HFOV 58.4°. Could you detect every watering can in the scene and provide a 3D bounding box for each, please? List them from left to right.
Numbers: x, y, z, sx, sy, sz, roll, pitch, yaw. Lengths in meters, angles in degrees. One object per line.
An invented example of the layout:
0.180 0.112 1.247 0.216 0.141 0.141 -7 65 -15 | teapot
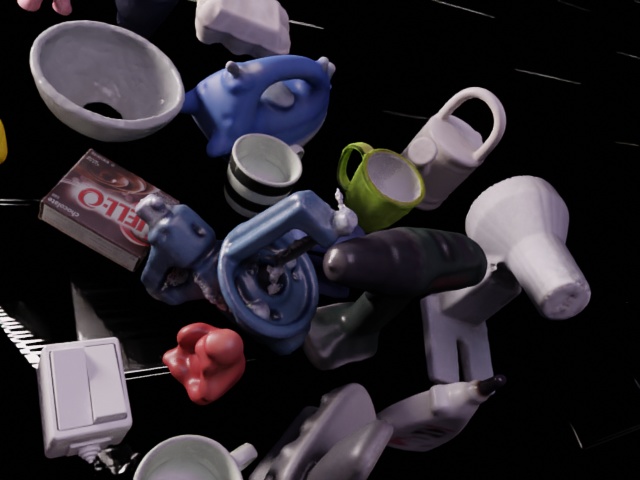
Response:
0.188 -0.133 0.834 0.101 0.193 0.173 38 45 -1 | watering can

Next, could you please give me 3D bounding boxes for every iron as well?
-0.054 -0.195 0.764 0.259 0.141 0.118 -25 73 -42 | iron

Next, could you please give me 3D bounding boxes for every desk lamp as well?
0.225 0.055 0.701 0.118 0.213 0.203 18 49 -20 | desk lamp

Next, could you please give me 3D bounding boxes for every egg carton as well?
-0.117 -0.334 0.879 0.151 0.069 0.107 13 51 -24 | egg carton

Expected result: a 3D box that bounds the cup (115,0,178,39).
-0.253 -0.325 0.769 0.118 0.094 0.091 22 48 -17 | cup

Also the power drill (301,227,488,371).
0.060 0.058 0.598 0.230 0.208 0.075 -9 62 -36 | power drill

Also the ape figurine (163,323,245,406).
-0.100 0.110 0.538 0.076 0.092 0.077 13 51 -24 | ape figurine

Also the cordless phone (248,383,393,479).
0.028 0.182 0.500 0.094 0.184 0.148 40 45 1 | cordless phone

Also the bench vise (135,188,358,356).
-0.073 0.017 0.537 0.208 0.219 0.121 19 49 -19 | bench vise

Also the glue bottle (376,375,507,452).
0.125 0.171 0.578 0.078 0.173 0.037 14 50 -23 | glue bottle

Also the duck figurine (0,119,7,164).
-0.354 -0.130 0.564 0.104 0.086 0.078 47 46 7 | duck figurine

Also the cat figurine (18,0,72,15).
-0.354 -0.374 0.725 0.067 0.117 0.127 -13 65 -38 | cat figurine

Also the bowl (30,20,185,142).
-0.249 -0.171 0.669 0.168 0.074 0.167 17 50 -21 | bowl

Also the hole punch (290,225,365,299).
0.006 0.002 0.688 0.109 0.091 0.101 16 50 -21 | hole punch
